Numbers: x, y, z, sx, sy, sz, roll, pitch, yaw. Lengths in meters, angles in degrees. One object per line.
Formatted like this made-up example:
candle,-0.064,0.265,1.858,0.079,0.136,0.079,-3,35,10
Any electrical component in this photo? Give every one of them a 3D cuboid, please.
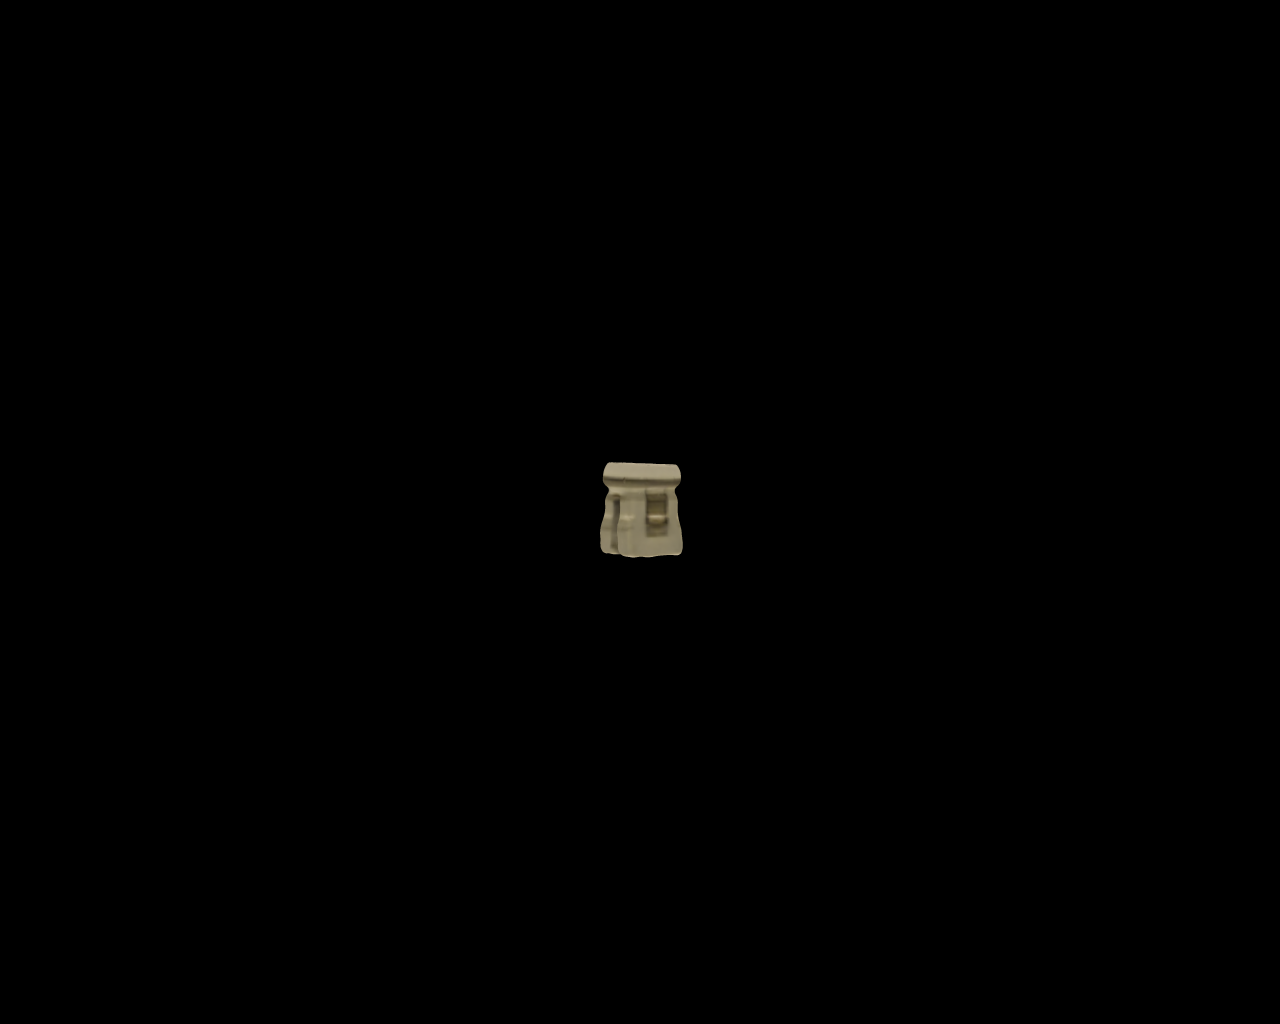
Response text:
electrical component,0.001,-0.003,0.650,0.048,0.055,0.066,-1,3,-28
